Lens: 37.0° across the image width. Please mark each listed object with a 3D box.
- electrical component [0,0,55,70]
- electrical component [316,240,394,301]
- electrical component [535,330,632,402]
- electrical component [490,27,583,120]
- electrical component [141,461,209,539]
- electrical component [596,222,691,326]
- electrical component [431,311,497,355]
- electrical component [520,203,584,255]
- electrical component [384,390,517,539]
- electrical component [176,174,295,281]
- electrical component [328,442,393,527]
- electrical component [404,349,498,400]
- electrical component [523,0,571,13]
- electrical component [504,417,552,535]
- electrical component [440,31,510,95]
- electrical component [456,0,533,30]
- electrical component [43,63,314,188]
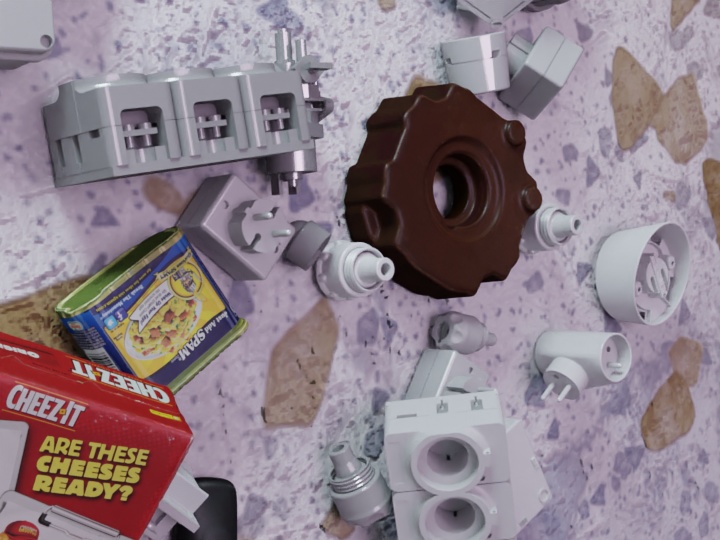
[{"bbox_3d":[-0.231,-0.180,0.646,0.078,0.057,0.113,-5,92,-38],"label":"electrical component"},{"bbox_3d":[0.000,0.000,0.821,0.048,0.062,0.048,1,89,-38],"label":"electrical component"},{"bbox_3d":[0.190,0.089,0.959,0.079,0.077,0.044,-48,117,-28],"label":"electrical component"},{"bbox_3d":[0.142,-0.181,0.940,0.077,0.065,0.047,32,67,-2],"label":"electrical component"},{"bbox_3d":[-0.166,0.126,0.685,0.063,0.079,0.121,-48,119,-4],"label":"electrical component"},{"bbox_3d":[0.276,0.004,1.037,0.099,0.064,0.099,1,88,-38],"label":"electrical component"},{"bbox_3d":[0.091,0.055,0.910,0.061,0.035,0.035,13,81,-40],"label":"electrical component"},{"bbox_3d":[0.169,-0.038,0.955,0.048,0.062,0.048,1,88,-38],"label":"electrical component"},{"bbox_3d":[0.072,0.177,0.829,0.089,0.061,0.150,-7,110,5],"label":"electrical component"},{"bbox_3d":[-0.077,-0.030,0.751,0.066,0.077,0.047,43,64,-29],"label":"electrical component"},{"bbox_3d":[-0.004,0.162,0.826,0.043,0.043,0.062,-36,109,-33],"label":"electrical component"},{"bbox_3d":[0.081,0.104,0.873,0.047,0.077,0.065,36,68,-32],"label":"electrical component"},{"bbox_3d":[0.168,-0.276,0.966,0.080,0.051,0.080,1,88,-38],"label":"electrical component"},{"bbox_3d":[0.109,0.181,0.912,0.100,0.048,0.099,-35,110,-33],"label":"electrical component"},{"bbox_3d":[0.099,-0.173,0.908,0.055,0.055,0.047,-19,104,-37],"label":"electrical component"},{"bbox_3d":[0.116,-0.256,0.907,0.062,0.096,0.061,25,46,-35],"label":"electrical component"},{"bbox_3d":[-0.120,-0.098,0.711,0.150,0.089,0.061,-13,97,-38],"label":"electrical component"}]
